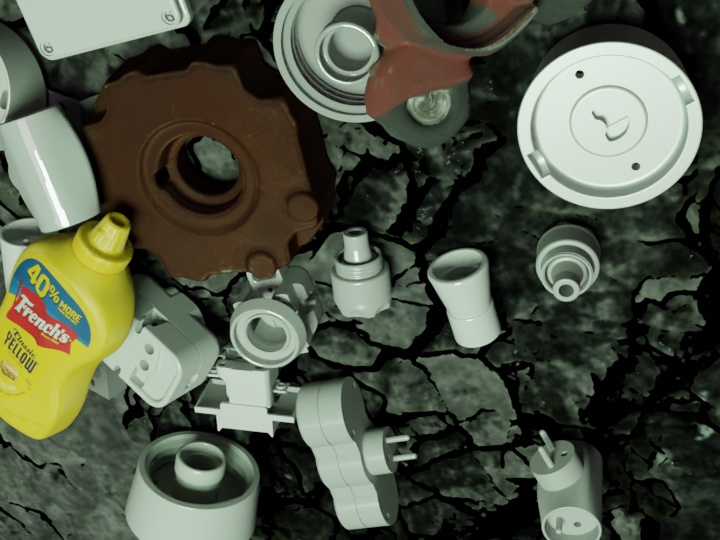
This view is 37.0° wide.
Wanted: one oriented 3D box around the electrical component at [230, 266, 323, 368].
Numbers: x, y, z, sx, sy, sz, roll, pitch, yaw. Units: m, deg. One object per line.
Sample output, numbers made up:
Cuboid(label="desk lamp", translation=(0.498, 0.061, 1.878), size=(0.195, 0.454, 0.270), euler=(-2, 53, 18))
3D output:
Cuboid(label="electrical component", translation=(-0.064, 0.036, 0.800), size=(0.058, 0.057, 0.078), euler=(-11, 118, 19))

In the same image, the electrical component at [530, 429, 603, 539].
Cuboid(label="electrical component", translation=(0.153, 0.156, 0.812), size=(0.043, 0.077, 0.079), euler=(-22, 113, 24))

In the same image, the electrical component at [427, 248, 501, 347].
Cuboid(label="electrical component", translation=(0.078, 0.023, 0.770), size=(0.044, 0.044, 0.065), euler=(-9, 123, 18))

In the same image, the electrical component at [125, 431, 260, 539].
Cuboid(label="electrical component", translation=(-0.133, 0.175, 0.874), size=(0.108, 0.108, 0.060), euler=(15, 117, 3))

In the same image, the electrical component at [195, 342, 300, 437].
Cuboid(label="electrical component", translation=(-0.087, 0.092, 0.849), size=(0.081, 0.042, 0.063), euler=(5, 120, 9))

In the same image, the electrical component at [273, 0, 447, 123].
Cuboid(label="electrical component", translation=(-0.003, -0.145, 0.674), size=(0.108, 0.060, 0.108), euler=(6, 122, 9))

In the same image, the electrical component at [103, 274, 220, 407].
Cuboid(label="electrical component", translation=(-0.158, 0.051, 0.820), size=(0.095, 0.059, 0.053), euler=(41, 122, 13))

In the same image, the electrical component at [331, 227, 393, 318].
Cuboid(label="electrical component", translation=(0.000, 0.000, 0.772), size=(0.043, 0.043, 0.062), euler=(0, 119, 13))

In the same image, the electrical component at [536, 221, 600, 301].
Cuboid(label="electrical component", translation=(0.140, -0.002, 0.727), size=(0.043, 0.062, 0.043), euler=(6, 122, 9))

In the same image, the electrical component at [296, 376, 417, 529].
Cuboid(label="electrical component", translation=(0.008, 0.144, 0.853), size=(0.074, 0.052, 0.138), euler=(-11, 118, 19))

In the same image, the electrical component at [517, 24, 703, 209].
Cuboid(label="electrical component", translation=(0.154, -0.099, 0.666), size=(0.108, 0.060, 0.108), euler=(6, 122, 10))

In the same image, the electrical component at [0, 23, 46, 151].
Cuboid(label="electrical component", translation=(-0.273, -0.129, 0.753), size=(0.099, 0.064, 0.099), euler=(3, 105, 11))

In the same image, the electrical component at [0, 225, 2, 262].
Cuboid(label="electrical component", translation=(-0.320, -0.031, 0.815), size=(0.061, 0.061, 0.096), euler=(-22, 114, 24))

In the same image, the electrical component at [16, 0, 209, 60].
Cuboid(label="electrical component", translation=(-0.167, -0.201, 0.680), size=(0.109, 0.056, 0.108), euler=(-10, 118, 18))

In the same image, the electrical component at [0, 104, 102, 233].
Cuboid(label="electrical component", translation=(-0.218, -0.069, 0.740), size=(0.079, 0.043, 0.077), euler=(6, 118, 57))

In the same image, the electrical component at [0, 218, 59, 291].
Cuboid(label="electrical component", translation=(-0.253, 0.005, 0.833), size=(0.043, 0.043, 0.081), euler=(10, 122, 7))
